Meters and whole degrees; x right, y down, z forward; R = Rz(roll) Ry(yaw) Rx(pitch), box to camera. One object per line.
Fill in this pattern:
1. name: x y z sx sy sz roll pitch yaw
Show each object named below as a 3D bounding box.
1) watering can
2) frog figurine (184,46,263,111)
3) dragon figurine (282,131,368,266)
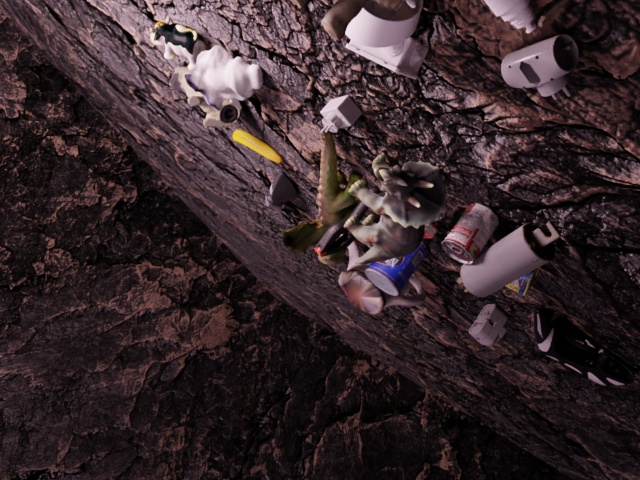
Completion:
1. watering can: 0.137 0.093 1.483 0.351 0.227 0.102 35 125 29
2. frog figurine: -0.202 -0.377 1.165 0.158 0.125 0.135 -16 122 26
3. dragon figurine: 0.004 -0.064 1.263 0.123 0.245 0.402 32 165 37
